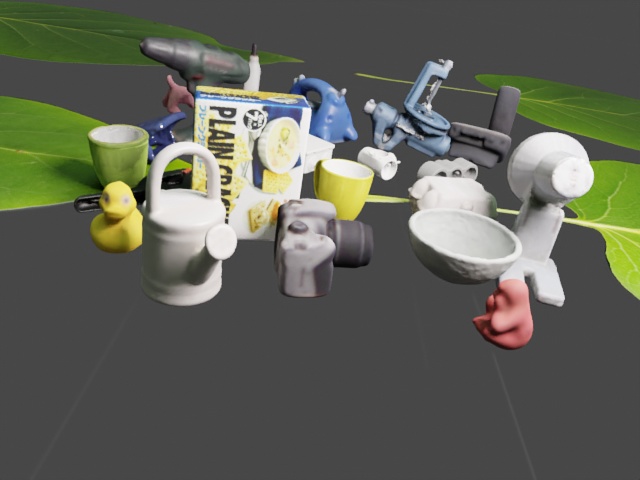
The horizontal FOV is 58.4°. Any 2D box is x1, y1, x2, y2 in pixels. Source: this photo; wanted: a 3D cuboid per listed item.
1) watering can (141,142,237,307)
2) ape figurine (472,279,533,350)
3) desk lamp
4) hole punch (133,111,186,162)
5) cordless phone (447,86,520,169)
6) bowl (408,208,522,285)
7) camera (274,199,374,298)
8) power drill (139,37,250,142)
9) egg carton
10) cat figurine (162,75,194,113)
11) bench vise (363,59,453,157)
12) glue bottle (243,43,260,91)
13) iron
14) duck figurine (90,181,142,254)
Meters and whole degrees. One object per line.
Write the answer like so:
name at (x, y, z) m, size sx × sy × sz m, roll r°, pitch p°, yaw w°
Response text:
watering can at (-0.159, -0.022, 0.693) m, size 0.172 × 0.194 × 0.101 m, roll 22°, pitch 31°, yaw 22°
ape figurine at (0.234, 0.088, 0.720) m, size 0.076 × 0.092 × 0.078 m, roll 25°, pitch 32°, yaw 26°
desk lamp at (0.342, -0.044, 0.867) m, size 0.118 × 0.213 × 0.203 m, roll 12°, pitch 28°, yaw 6°
hole punch at (-0.315, -0.201, 1.081) m, size 0.101 × 0.091 × 0.109 m, roll 14°, pitch 29°, yaw 9°
cordless phone at (0.380, -0.274, 1.331) m, size 0.147 × 0.185 × 0.094 m, roll 17°, pitch 29°, yaw 14°
bowl at (0.209, 0.019, 0.857) m, size 0.167 × 0.075 × 0.167 m, roll 7°, pitch 28°, yaw -4°
camera at (0.007, 0.003, 0.797) m, size 0.137 × 0.101 × 0.143 m, roll 4°, pitch 29°, yaw -10°
power drill at (-0.252, -0.301, 1.160) m, size 0.230 × 0.208 × 0.075 m, roll -14°, pitch 36°, yaw -36°
egg carton at (0.237, -0.066, 1.026) m, size 0.150 × 0.069 × 0.107 m, roll 1°, pitch 29°, yaw -15°
cat figurine at (-0.306, -0.367, 1.359) m, size 0.128 × 0.118 × 0.067 m, roll -12°, pitch 35°, yaw -34°
bench vise at (0.211, -0.302, 1.293) m, size 0.208 × 0.220 × 0.121 m, roll 2°, pitch 29°, yaw -14°
glue bottle at (-0.164, -0.386, 1.380) m, size 0.037 × 0.173 × 0.078 m, roll 6°, pitch 29°, yaw -7°
iron at (-0.020, -0.310, 1.319) m, size 0.119 × 0.141 × 0.257 m, roll -12°, pitch 35°, yaw -34°
duck figurine at (-0.282, -0.041, 0.804) m, size 0.077 × 0.086 × 0.104 m, roll 3°, pitch 29°, yaw -11°
